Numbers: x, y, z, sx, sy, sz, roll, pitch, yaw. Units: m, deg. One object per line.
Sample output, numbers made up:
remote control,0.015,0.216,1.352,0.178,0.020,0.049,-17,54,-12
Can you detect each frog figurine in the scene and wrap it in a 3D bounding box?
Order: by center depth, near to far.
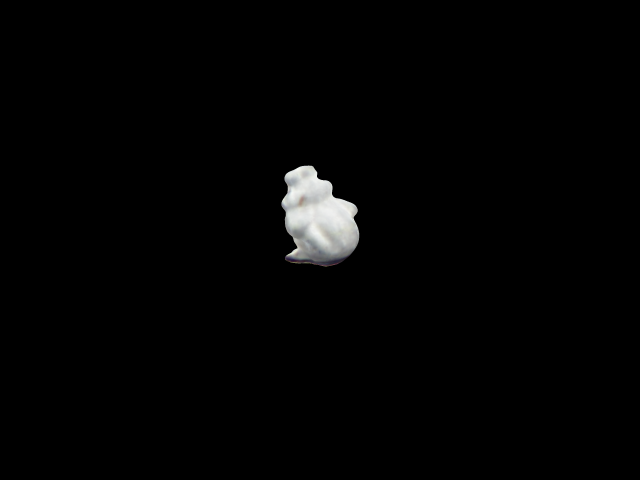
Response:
frog figurine,0.003,-0.043,0.850,0.138,0.157,0.124,-12,22,-30
